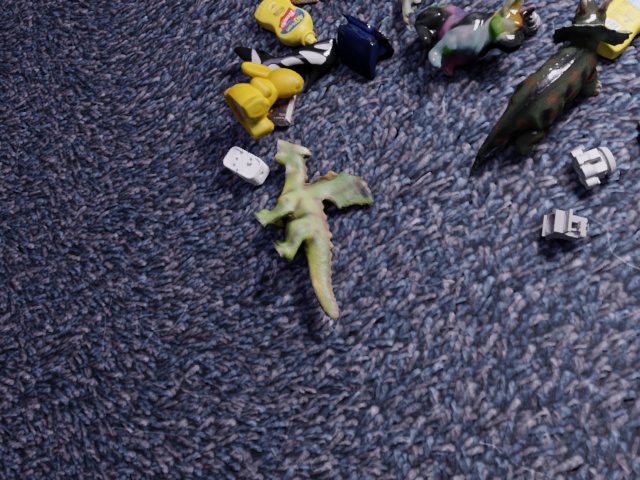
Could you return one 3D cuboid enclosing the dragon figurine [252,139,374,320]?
[{"bbox_3d":[0.003,-0.055,1.091,0.243,0.120,0.416,-36,66,-5],"label":"dragon figurine"}]
